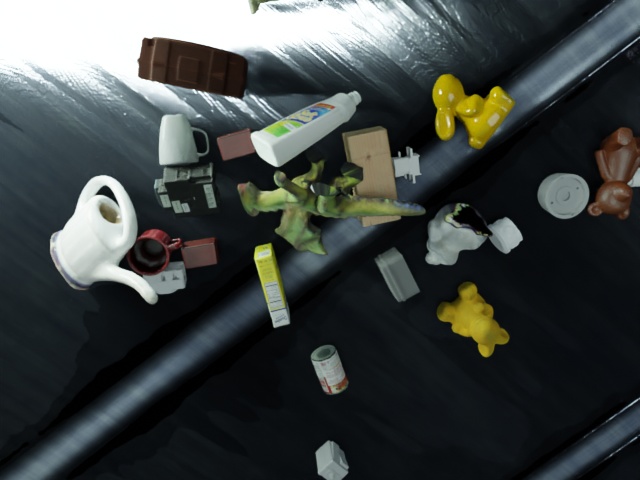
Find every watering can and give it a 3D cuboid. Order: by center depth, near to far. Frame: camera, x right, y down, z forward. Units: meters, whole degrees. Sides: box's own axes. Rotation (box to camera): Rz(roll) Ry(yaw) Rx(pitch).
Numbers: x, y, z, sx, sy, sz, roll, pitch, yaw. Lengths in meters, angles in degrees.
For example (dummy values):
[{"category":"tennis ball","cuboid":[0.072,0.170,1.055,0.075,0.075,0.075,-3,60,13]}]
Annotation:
[{"category":"watering can","cuboid":[-0.458,0.028,1.085,0.222,0.103,0.353,-38,63,21]}]

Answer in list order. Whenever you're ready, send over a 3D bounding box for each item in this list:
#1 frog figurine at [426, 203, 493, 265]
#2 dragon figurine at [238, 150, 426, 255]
[{"category":"frog figurine","cuboid":[0.321,-0.007,1.241,0.137,0.126,0.156,7,141,-16]},{"category":"dragon figurine","cuboid":[0.004,-0.058,1.152,0.410,0.125,0.237,22,137,2]}]
